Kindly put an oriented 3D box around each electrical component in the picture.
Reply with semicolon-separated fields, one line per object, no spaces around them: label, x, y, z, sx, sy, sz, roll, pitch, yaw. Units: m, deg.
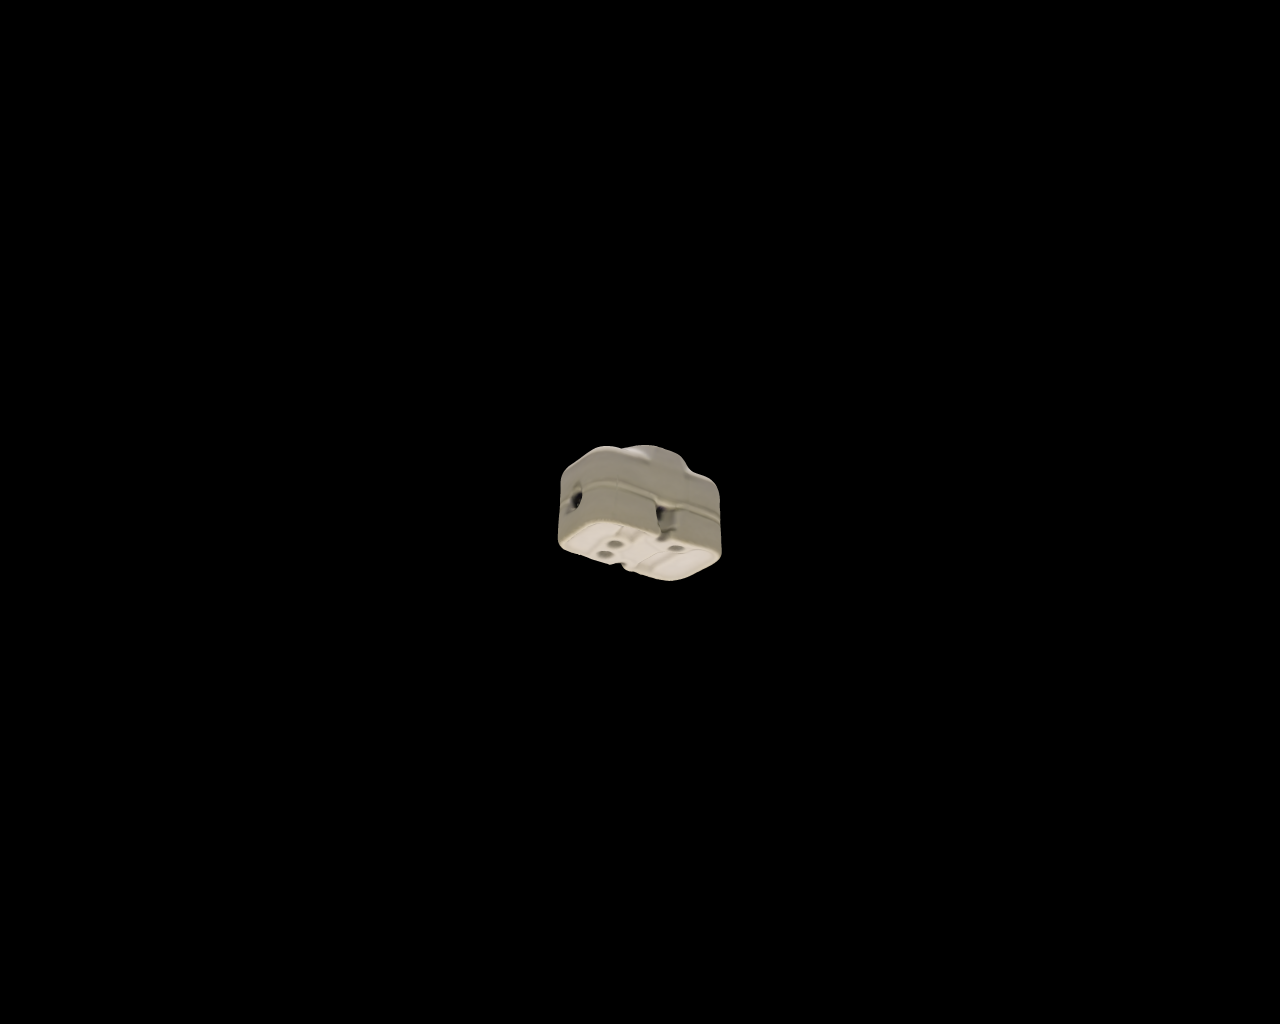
electrical component;0.001;-0.003;0.650;0.095;0.059;0.053;18;-32;-31
